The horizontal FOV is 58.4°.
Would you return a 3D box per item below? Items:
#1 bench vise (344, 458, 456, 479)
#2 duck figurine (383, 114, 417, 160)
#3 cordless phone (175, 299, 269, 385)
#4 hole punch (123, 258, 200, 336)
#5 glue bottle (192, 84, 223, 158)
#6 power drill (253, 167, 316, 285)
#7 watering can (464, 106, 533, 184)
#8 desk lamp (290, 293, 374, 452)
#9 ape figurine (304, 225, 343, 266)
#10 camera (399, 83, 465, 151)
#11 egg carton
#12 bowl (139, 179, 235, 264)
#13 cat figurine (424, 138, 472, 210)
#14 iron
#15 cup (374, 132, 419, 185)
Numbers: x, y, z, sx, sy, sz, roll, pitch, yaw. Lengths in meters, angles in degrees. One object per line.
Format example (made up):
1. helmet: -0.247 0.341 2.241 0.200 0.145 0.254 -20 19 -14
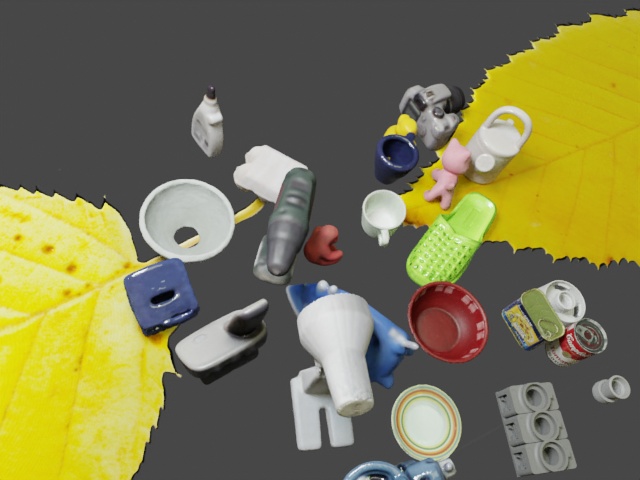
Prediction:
1. bench vise: 0.115 0.367 0.852 0.208 0.219 0.121 -36 76 -27
2. duck figurine: 0.184 -0.225 1.253 0.077 0.086 0.104 5 62 -12
3. cordless phone: -0.151 0.149 0.913 0.148 0.185 0.094 -31 74 -26
4. hole punch: -0.264 0.095 0.965 0.109 0.091 0.101 -22 71 -24
5. glue bottle: -0.213 -0.236 1.103 0.037 0.173 0.078 -31 74 -26
6. power drill: -0.062 -0.004 1.002 0.075 0.208 0.229 16 60 -6
7. watering can: 0.382 -0.206 1.234 0.101 0.194 0.173 16 60 -6
8. desk lamp: 0.025 0.213 0.911 0.118 0.213 0.203 -1 64 -15
9. ape figurine: 0.010 0.004 1.085 0.076 0.092 0.077 -10 66 -19
10. camera: 0.277 -0.301 1.309 0.137 0.100 0.143 -24 72 -24
11. egg carton: -0.090 -0.119 1.135 0.150 0.069 0.107 27 60 0
12. bowl: -0.241 -0.023 1.042 0.167 0.074 0.167 6 62 -12
13. cat figurine: 0.282 -0.147 1.221 0.067 0.117 0.128 22 60 -2
14. iron: 0.054 0.138 0.999 0.258 0.141 0.119 36 60 5
15. cup: 0.157 -0.171 1.213 0.091 0.095 0.118 34 60 4
